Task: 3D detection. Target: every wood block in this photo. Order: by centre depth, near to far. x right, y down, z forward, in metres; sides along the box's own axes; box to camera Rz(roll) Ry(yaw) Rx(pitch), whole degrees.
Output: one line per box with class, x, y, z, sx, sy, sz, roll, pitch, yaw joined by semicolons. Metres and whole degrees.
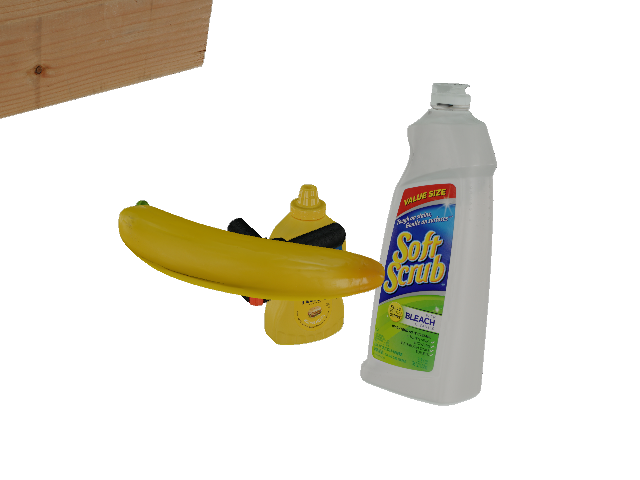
wood block;-0.196;-0.173;0.840;0.205;0.091;0.090;-22;53;-35

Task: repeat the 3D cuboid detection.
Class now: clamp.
clamp;-0.054;0.014;1.025;0.120;0.039;0.171;0;18;19

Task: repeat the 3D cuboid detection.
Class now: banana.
banana;-0.059;0.005;0.673;0.198;0.037;0.069;17;35;27

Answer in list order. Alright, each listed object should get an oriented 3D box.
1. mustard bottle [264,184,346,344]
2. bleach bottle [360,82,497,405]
mustard bottle;-0.017;0.025;1.249;0.096;0.192;0.058;-10;28;-24
bleach bottle;0.090;-0.001;0.861;0.103;0.251;0.067;13;15;42
